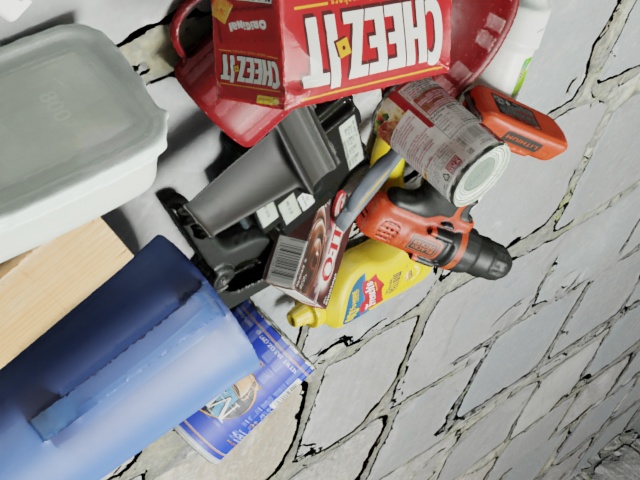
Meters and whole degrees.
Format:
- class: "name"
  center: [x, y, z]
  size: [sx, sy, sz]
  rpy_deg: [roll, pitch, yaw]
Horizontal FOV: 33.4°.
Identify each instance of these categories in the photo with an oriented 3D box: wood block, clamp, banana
- class: "wood block"
  center: [-0.242, 0.033, 0.717]
  size: [0.206, 0.090, 0.091]
  rpy_deg: [-41, 154, -8]
- class: "clamp"
  center: [-0.098, 0.020, 0.963]
  size: [0.209, 0.036, 0.165]
  rpy_deg: [-10, 136, -48]
- class: "banana"
  center: [0.075, -0.066, 1.092]
  size: [0.069, 0.037, 0.197]
  rpy_deg: [-65, 161, -18]

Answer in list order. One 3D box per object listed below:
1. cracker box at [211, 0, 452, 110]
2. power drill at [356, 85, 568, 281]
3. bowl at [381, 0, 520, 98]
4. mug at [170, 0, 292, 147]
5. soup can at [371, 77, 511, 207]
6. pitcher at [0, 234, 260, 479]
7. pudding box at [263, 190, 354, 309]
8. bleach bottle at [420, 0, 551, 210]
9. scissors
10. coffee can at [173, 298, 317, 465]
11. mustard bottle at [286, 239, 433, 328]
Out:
- class: "cracker box"
  center: [0.012, -0.201, 0.666]
  size: [0.163, 0.072, 0.214]
  rpy_deg: [-20, 116, -41]
- class: "power drill"
  center: [0.154, -0.047, 1.039]
  size: [0.184, 0.057, 0.188]
  rpy_deg: [19, 123, -27]
- class: "bowl"
  center: [0.098, -0.184, 0.926]
  size: [0.162, 0.055, 0.162]
  rpy_deg: [-34, 152, -21]
- class: "mug"
  center: [-0.058, -0.128, 0.762]
  size: [0.081, 0.093, 0.117]
  rpy_deg: [-43, 124, 8]
- class: "soup can"
  center: [0.101, -0.085, 0.894]
  size: [0.068, 0.102, 0.068]
  rpy_deg: [-34, 153, -20]
- class: "pitcher"
  center: [-0.174, 0.114, 0.805]
  size: [0.242, 0.145, 0.149]
  rpy_deg: [-38, 138, -16]
- class: "pudding box"
  center: [-0.007, 0.001, 1.016]
  size: [0.090, 0.039, 0.113]
  rpy_deg: [37, 71, -63]
- class: "bleach bottle"
  center: [0.173, -0.154, 1.061]
  size: [0.102, 0.068, 0.251]
  rpy_deg: [-55, 166, -55]
- class: "scissors"
  center: [0.077, -0.091, 0.978]
  size: [0.202, 0.016, 0.096]
  rpy_deg: [-53, 176, 4]
- class: "coffee can"
  center: [-0.088, 0.141, 1.079]
  size: [0.140, 0.103, 0.102]
  rpy_deg: [-44, 154, -4]
- class: "mustard bottle"
  center: [0.042, 0.046, 1.177]
  size: [0.191, 0.058, 0.096]
  rpy_deg: [-28, 149, -30]
